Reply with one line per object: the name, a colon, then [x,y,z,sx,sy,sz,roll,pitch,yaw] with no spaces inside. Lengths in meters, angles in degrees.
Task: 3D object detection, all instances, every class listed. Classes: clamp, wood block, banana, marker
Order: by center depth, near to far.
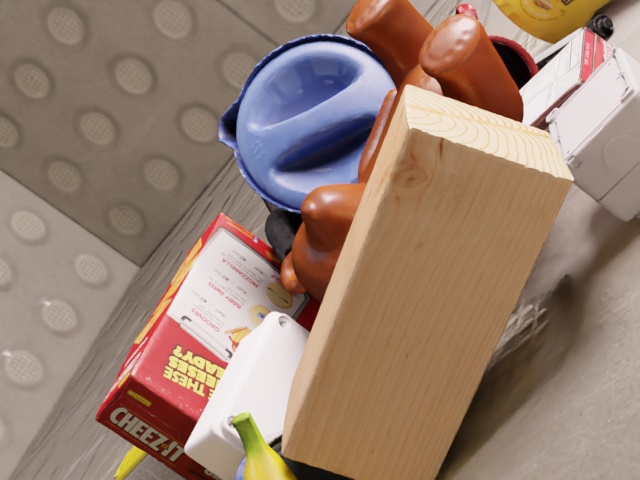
banana: [-0.003,0.177,0.564,0.037,0.069,0.198,-35,41,-5]
wood block: [0.054,0.030,0.606,0.090,0.091,0.206,-81,10,-68]
marker: [0.207,-0.161,0.903,0.020,0.020,0.121,-58,12,-22]
clamp: [-0.006,0.001,0.916,0.039,0.120,0.171,-50,22,19]

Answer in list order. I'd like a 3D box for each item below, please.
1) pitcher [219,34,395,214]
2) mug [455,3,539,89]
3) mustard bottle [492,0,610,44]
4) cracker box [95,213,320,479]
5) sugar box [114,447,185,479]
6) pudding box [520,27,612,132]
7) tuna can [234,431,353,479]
pitcher: [0.040,-0.067,0.869,0.145,0.149,0.242,-45,-18,7]
mug: [0.133,-0.144,0.915,0.093,0.117,0.081,-15,16,3]
mustard bottle: [0.221,-0.235,0.865,0.058,0.096,0.192,-58,12,-27]
cracker box: [-0.059,0.098,0.839,0.072,0.164,0.213,-48,12,35]
sugar box: [-0.096,0.179,0.936,0.176,0.093,0.048,-47,13,30]
pudding box: [0.171,-0.094,0.799,0.114,0.039,0.090,-43,14,37]
tuna can: [-0.010,0.158,0.656,0.086,0.086,0.034,-57,9,-19]
